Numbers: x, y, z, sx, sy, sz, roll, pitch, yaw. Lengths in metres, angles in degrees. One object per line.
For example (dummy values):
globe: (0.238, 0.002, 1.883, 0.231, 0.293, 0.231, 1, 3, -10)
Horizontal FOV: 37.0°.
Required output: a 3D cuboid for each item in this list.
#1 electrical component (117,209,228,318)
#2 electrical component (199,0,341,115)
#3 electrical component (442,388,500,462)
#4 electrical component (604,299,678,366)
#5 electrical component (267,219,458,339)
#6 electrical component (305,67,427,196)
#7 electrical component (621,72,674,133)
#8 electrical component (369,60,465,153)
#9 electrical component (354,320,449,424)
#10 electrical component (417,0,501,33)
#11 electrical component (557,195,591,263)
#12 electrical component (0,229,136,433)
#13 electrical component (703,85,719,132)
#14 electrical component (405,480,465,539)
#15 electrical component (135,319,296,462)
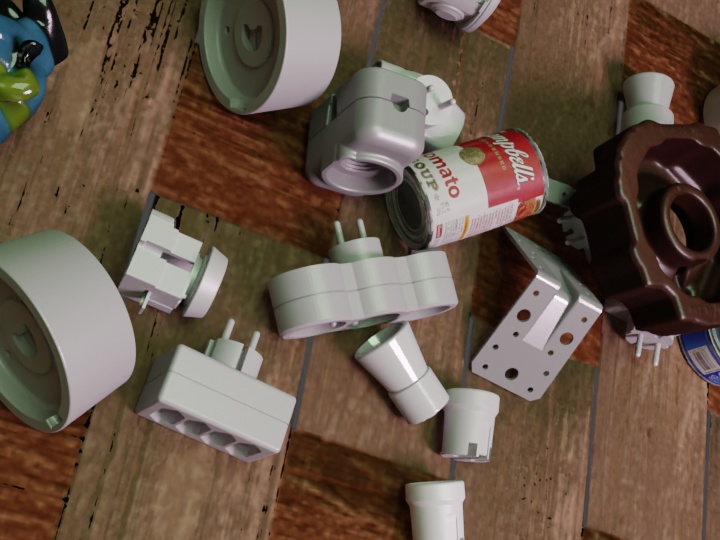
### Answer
electrical component: (-0.117, 0.001, 0.678, 0.055, 0.048, 0.066, 24, 63, -13)
electrical component: (-0.057, -0.161, 0.734, 0.060, 0.108, 0.108, -8, 78, -38)
electrical component: (0.077, 0.110, 0.759, 0.040, 0.040, 0.046, 16, 71, -25)
electrical component: (0.237, 0.040, 0.871, 0.066, 0.047, 0.076, 27, 62, -20)
electrical component: (0.000, 0.000, 0.742, 0.138, 0.052, 0.073, -7, 77, -32)
electrical component: (0.003, -0.091, 0.749, 0.054, 0.095, 0.059, 15, 66, -26)
electrical component: (0.253, -0.139, 0.943, 0.045, 0.045, 0.055, 18, 66, -24)
electrical component: (0.043, -0.121, 0.793, 0.077, 0.079, 0.044, 29, 75, -19)
electrical component: (0.032, 0.073, 0.744, 0.044, 0.044, 0.065, -39, 100, -34)
electrical component: (0.085, -0.235, 0.858, 0.051, 0.080, 0.080, 22, 64, -17)
electrical component: (0.191, -0.038, 0.871, 0.077, 0.047, 0.065, -14, 81, -33)
electrical component: (-0.171, 0.029, 0.602, 0.060, 0.108, 0.108, -31, 91, -41)
electrical component: (0.373, -0.142, 1.003, 0.099, 0.064, 0.099, 10, 69, -27)
electrical component: (0.052, 0.166, 0.725, 0.040, 0.040, 0.046, 2, 79, -30)
electrical component: (-0.084, 0.068, 0.673, 0.083, 0.047, 0.075, 28, 61, -20)
